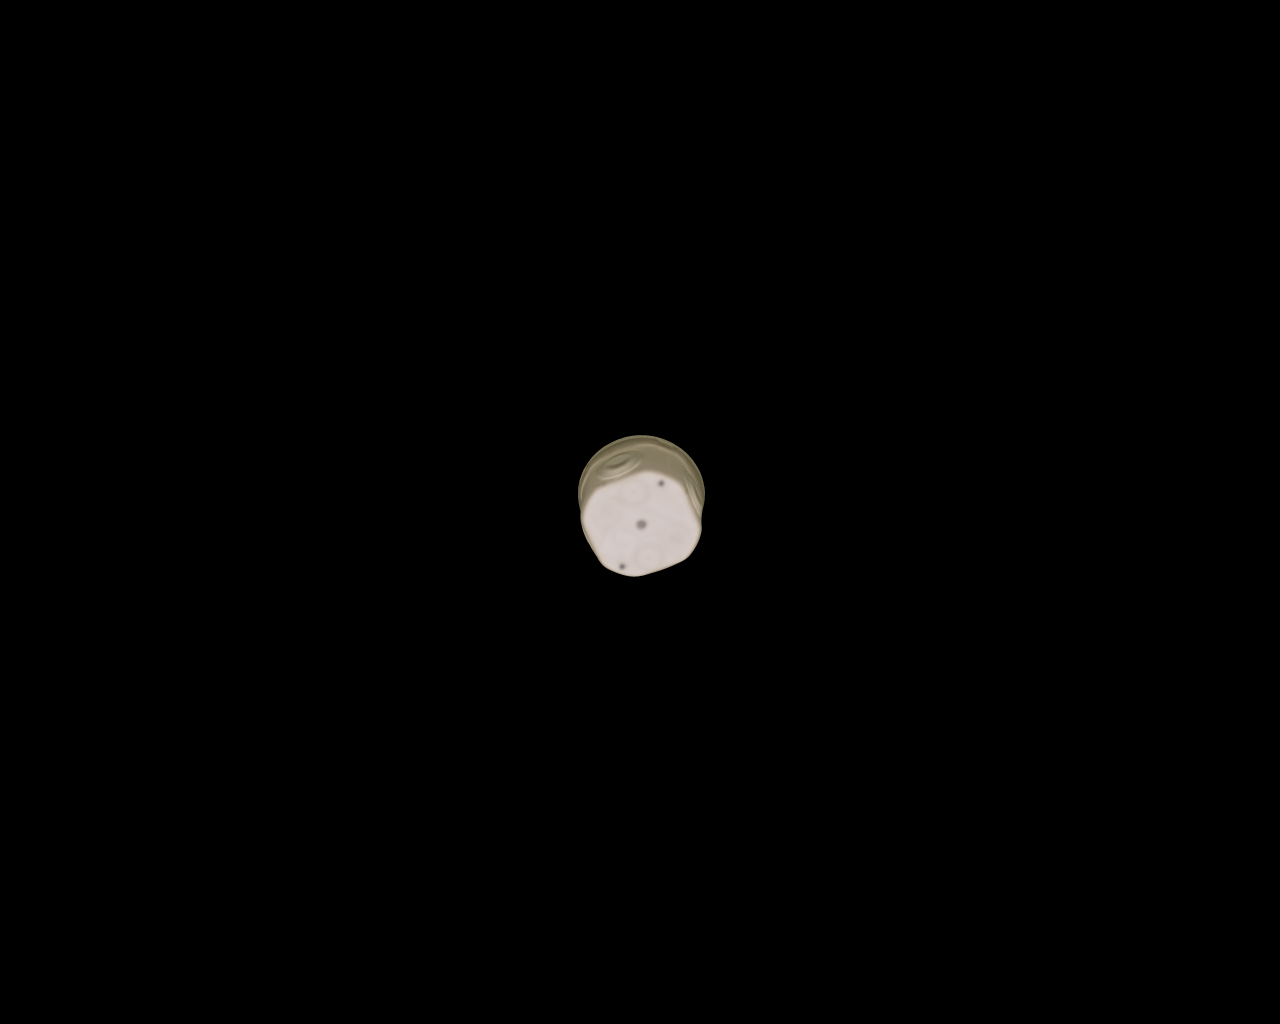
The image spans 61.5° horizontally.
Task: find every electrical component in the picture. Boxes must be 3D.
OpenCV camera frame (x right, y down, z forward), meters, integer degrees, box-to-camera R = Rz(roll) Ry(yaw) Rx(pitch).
[{"bbox_3d":[0.001,-0.003,0.650,0.080,0.080,0.051,0,25,0],"label":"electrical component"}]
